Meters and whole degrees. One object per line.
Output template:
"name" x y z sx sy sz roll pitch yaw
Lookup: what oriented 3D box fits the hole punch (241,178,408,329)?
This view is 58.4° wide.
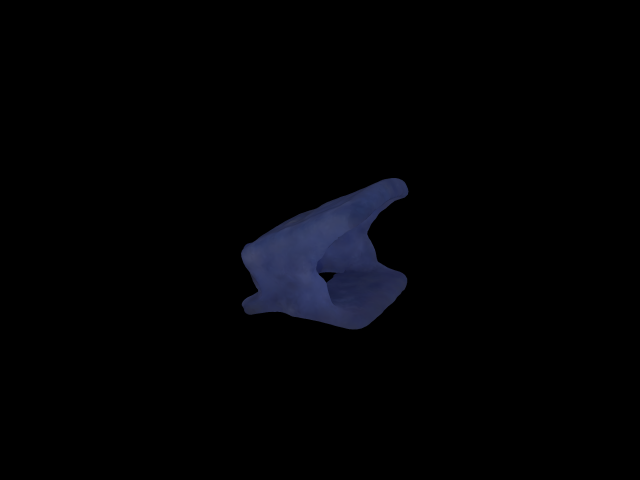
"hole punch" 0.004 0.001 0.400 0.100 0.091 0.109 8 19 25
